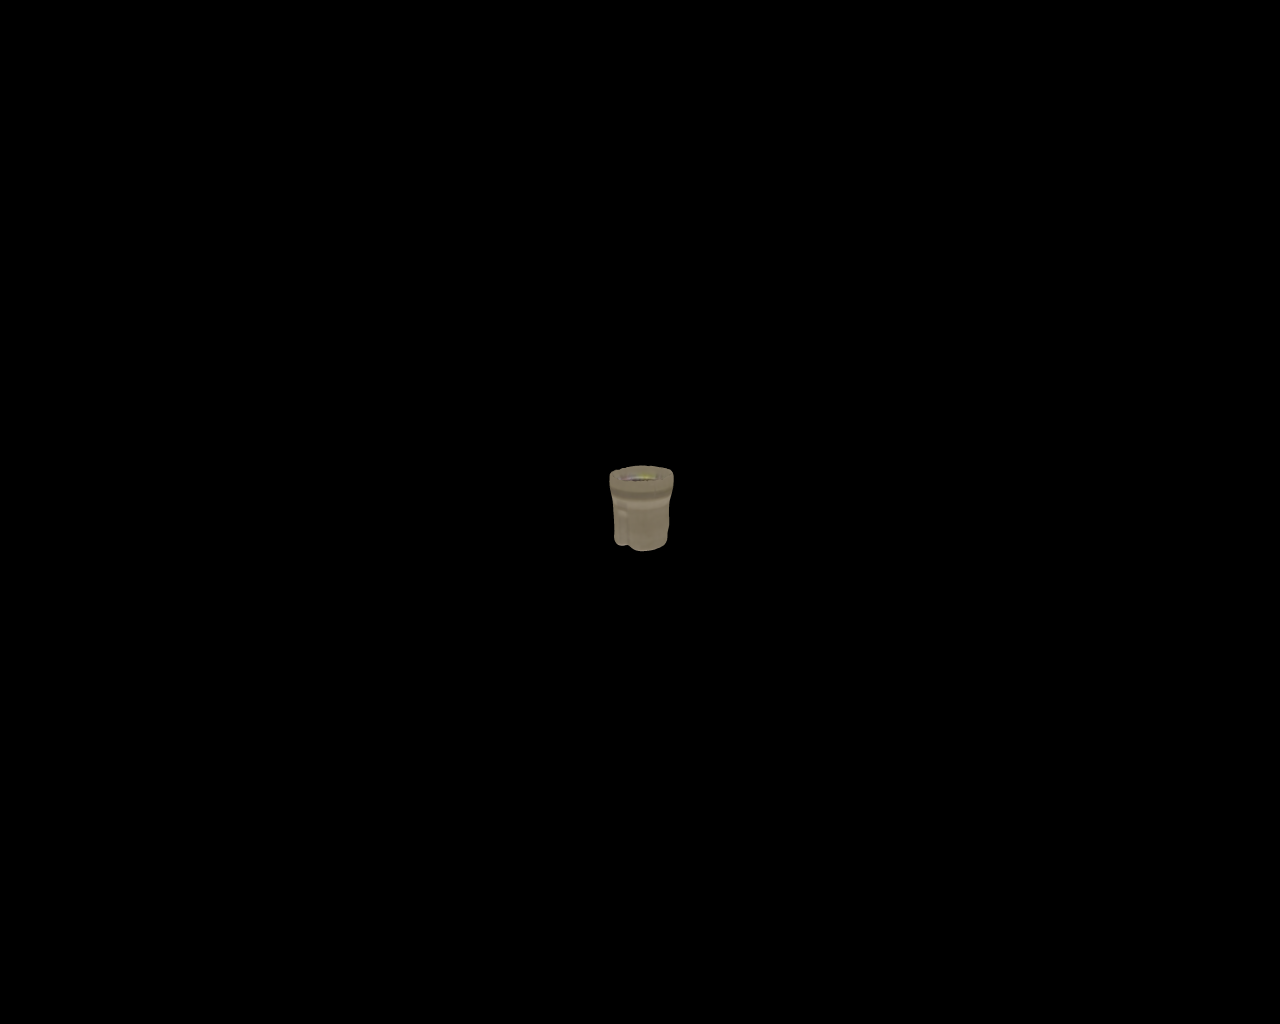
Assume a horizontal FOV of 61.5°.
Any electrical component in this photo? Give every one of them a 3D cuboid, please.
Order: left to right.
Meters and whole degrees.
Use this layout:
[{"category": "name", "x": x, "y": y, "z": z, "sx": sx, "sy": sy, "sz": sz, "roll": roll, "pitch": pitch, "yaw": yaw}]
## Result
[{"category": "electrical component", "x": 0.001, "y": -0.003, "z": 0.650, "sx": 0.040, "sy": 0.046, "sz": 0.040, "roll": 0, "pitch": 17, "yaw": 0}]
